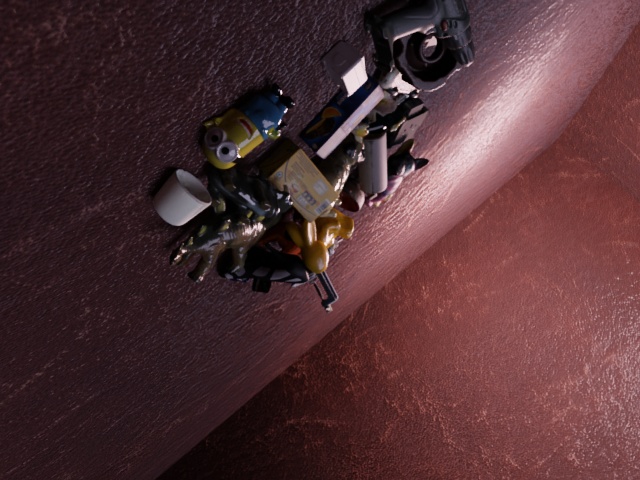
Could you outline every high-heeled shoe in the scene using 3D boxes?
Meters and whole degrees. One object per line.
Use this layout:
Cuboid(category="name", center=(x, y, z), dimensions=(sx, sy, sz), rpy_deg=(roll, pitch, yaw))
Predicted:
Cuboid(category="high-heeled shoe", center=(-0.144, 0.082, 1.373), dimensions=(0.249, 0.145, 0.086), rpy_deg=(-24, -150, 42))

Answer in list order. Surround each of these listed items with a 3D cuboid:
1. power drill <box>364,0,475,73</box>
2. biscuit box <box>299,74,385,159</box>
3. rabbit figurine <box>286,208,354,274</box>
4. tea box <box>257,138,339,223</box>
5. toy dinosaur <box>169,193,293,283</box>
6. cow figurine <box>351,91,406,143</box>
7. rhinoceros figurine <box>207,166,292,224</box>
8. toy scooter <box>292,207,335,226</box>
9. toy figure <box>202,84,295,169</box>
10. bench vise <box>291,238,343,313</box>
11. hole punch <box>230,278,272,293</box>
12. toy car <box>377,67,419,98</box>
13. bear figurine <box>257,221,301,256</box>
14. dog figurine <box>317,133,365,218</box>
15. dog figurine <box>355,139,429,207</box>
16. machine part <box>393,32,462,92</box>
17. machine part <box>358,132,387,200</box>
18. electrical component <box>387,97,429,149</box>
Cuboid(category="power drill", center=(0.200, -0.405, 1.047), dimensions=(0.207, 0.086, 0.231), rpy_deg=(-27, 127, -3))
Cuboid(category="biscuit box", center=(0.049, -0.274, 1.179), dimensions=(0.202, 0.063, 0.059), rpy_deg=(-46, 161, 9))
Cuboid(category="rabbit figurine", center=(-0.003, -0.004, 1.355), dimensions=(0.122, 0.173, 0.162), rpy_deg=(-11, 142, 37))
Cuboid(category="tea box", center=(-0.046, -0.128, 1.188), dimensions=(0.098, 0.068, 0.169), rpy_deg=(-42, 129, -1))
Cuboid(category="toy dinosaur", center=(-0.181, -0.025, 1.208), dimensions=(0.198, 0.105, 0.471), rpy_deg=(-55, 169, 23))
Cuboid(category="cow figurine", center=(0.121, -0.278, 1.268), dimensions=(0.167, 0.098, 0.068), rpy_deg=(-33, 166, -26))
Cuboid(category="rhinoceros figurine", center=(-0.140, -0.093, 1.067), dimensions=(0.190, 0.112, 0.073), rpy_deg=(23, 129, -36))
Cuboid(category="toy scooter", center=(-0.016, -0.072, 1.489), dimensions=(0.135, 0.075, 0.183), rpy_deg=(-36, 159, -13))
Cuboid(category="toy figure", center=(-0.128, -0.197, 0.960), dimensions=(0.180, 0.082, 0.089), rpy_deg=(-42, 160, -10))
Cuboid(category="bench vise", center=(-0.005, 0.107, 1.688), dimensions=(0.224, 0.240, 0.129), rpy_deg=(-30, 169, 14))
Cuboid(category="hole punch", center=(-0.184, 0.080, 1.498), dimensions=(0.142, 0.092, 0.115), rpy_deg=(28, 78, -68))
Cuboid(category="toy car", center=(0.200, -0.381, 1.265), dimensions=(0.201, 0.056, 0.073), rpy_deg=(-18, 144, -55))
Cuboid(category="bear figurine", center=(-0.091, 0.023, 1.491), dimensions=(0.132, 0.120, 0.195), rpy_deg=(-35, 166, -11))
Cuboid(category="dog figurine", center=(0.026, -0.162, 1.301), dimensions=(0.190, 0.121, 0.172), rpy_deg=(-62, -177, 35))
Cuboid(category="dog figurine", center=(0.207, -0.193, 1.542), dimensions=(0.219, 0.108, 0.191), rpy_deg=(-34, 172, 24))
Cuboid(category="machine part", center=(0.231, -0.411, 1.140), dimensions=(0.179, 0.056, 0.179), rpy_deg=(-11, 124, -17))
Cuboid(category="machine part", center=(0.137, -0.208, 1.398), dimensions=(0.079, 0.079, 0.242), rpy_deg=(-33, 136, -26))
Cuboid(category="electrical component", center=(0.228, -0.323, 1.453), dimensions=(0.115, 0.058, 0.134), rpy_deg=(-33, 160, -33))
